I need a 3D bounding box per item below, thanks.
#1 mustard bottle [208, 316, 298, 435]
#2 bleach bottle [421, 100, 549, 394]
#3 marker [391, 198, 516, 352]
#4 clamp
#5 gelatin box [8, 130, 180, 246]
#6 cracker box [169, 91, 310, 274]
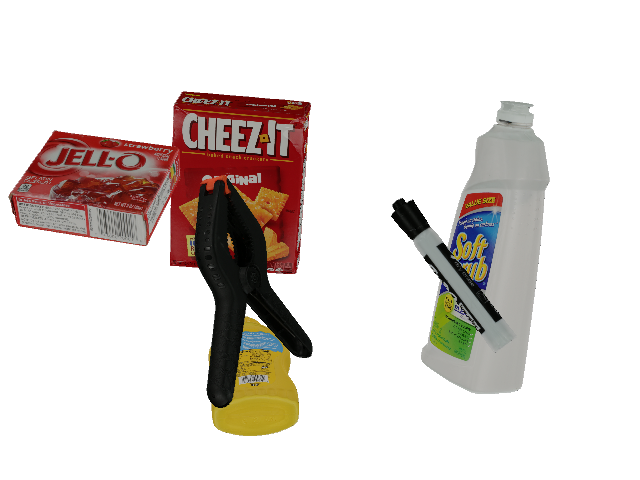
[{"bbox_3d":[-0.082,0.147,1.244,0.096,0.058,0.191,-4,30,-6],"label":"mustard bottle"},{"bbox_3d":[0.150,0.002,0.943,0.068,0.251,0.103,0,14,-27],"label":"bleach bottle"},{"bbox_3d":[0.087,0.021,0.714,0.020,0.121,0.020,-35,-11,-8],"label":"marker"},{"bbox_3d":[-0.071,0.042,1.026,0.036,0.210,0.164,-11,-1,31],"label":"clamp"},{"bbox_3d":[-0.142,-0.035,0.682,0.089,0.030,0.073,9,40,8],"label":"gelatin box"},{"bbox_3d":[-0.102,-0.069,1.334,0.164,0.214,0.072,5,22,1],"label":"cracker box"}]
